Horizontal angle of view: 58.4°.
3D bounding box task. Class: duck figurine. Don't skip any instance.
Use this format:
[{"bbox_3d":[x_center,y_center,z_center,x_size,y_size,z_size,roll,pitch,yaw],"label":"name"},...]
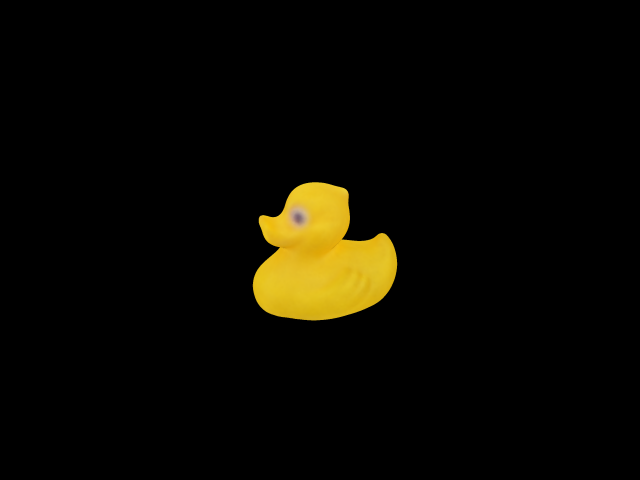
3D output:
[{"bbox_3d":[0.004,0.001,0.400,0.105,0.086,0.077,-6,28,-11],"label":"duck figurine"}]
